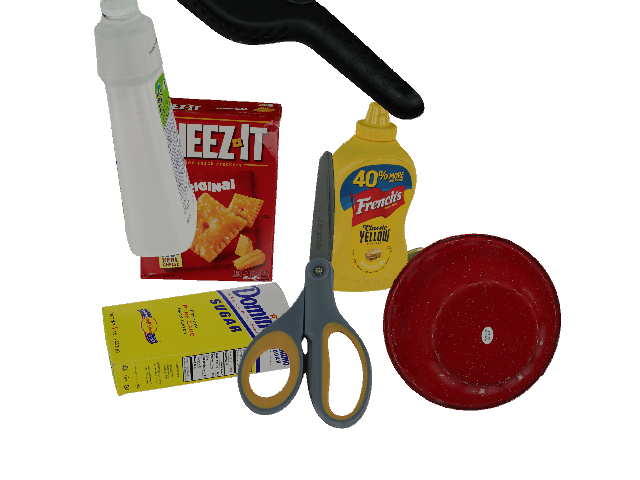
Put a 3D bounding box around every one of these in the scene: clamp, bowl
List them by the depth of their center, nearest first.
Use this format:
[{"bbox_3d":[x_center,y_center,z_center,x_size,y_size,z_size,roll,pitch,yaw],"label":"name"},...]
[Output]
[{"bbox_3d":[-0.014,-0.165,0.760,0.210,0.164,0.036,5,-29,-9],"label":"clamp"},{"bbox_3d":[0.138,0.077,0.930,0.162,0.162,0.055,0,6,-4],"label":"bowl"}]

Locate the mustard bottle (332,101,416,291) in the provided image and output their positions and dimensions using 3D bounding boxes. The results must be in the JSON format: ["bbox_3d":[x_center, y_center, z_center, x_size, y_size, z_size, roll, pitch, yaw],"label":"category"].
[{"bbox_3d":[0.049,-0.045,1.081,0.096,0.192,0.058,-2,21,-21],"label":"mustard bottle"}]

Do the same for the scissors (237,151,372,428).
[{"bbox_3d":[-0.018,0.034,0.718,0.096,0.202,0.016,-14,-28,1],"label":"scissors"}]

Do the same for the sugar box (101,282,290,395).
[{"bbox_3d":[-0.114,0.091,1.015,0.176,0.048,0.093,-10,35,-12],"label":"sugar box"}]

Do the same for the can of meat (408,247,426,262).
[{"bbox_3d":[0.130,0.071,1.243,0.057,0.084,0.102,-19,41,-33],"label":"can of meat"}]

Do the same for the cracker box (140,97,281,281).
[{"bbox_3d":[-0.133,-0.058,1.286,0.164,0.214,0.072,3,22,-4],"label":"cracker box"}]

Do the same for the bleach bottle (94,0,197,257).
[{"bbox_3d":[-0.161,-0.111,0.964,0.068,0.251,0.102,-6,37,-1],"label":"bleach bottle"}]
